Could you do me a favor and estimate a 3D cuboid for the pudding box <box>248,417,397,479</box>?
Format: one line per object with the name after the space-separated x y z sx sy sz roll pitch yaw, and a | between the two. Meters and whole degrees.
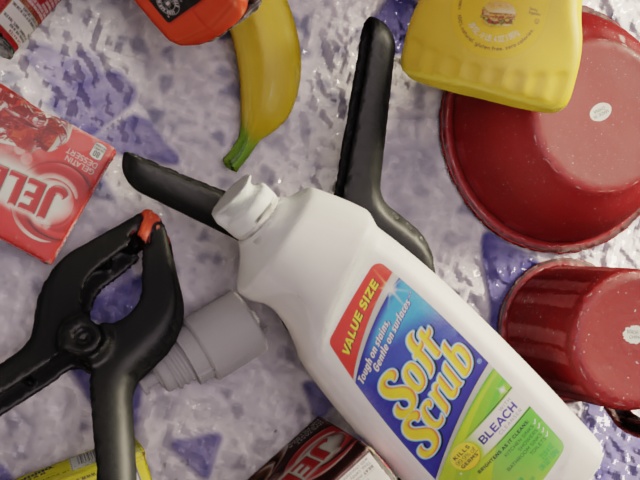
-0.018 0.151 0.581 0.113 0.090 0.039 -42 101 -12 | pudding box

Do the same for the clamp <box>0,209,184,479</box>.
-0.115 0.066 0.560 0.120 0.039 0.171 30 71 8 | clamp

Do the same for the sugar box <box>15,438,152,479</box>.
-0.113 0.206 0.578 0.093 0.048 0.176 -19 98 -14 | sugar box

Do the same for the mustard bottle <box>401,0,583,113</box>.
0.113 -0.172 0.585 0.096 0.058 0.192 16 95 12 | mustard bottle

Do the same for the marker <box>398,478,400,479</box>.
0.048 0.188 0.635 0.020 0.020 0.121 11 86 -15 | marker

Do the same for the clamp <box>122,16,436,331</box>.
-0.004 0.001 0.604 0.164 0.036 0.210 -22 106 -4 | clamp

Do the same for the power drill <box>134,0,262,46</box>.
-0.052 -0.201 0.551 0.184 0.057 0.187 49 47 -16 | power drill

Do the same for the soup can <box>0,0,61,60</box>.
-0.157 -0.155 0.557 0.068 0.069 0.102 39 80 -12 | soup can

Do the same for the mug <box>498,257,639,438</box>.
0.171 0.067 0.639 0.093 0.082 0.117 -27 96 -14 | mug

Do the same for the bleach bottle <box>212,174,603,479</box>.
0.037 0.064 0.575 0.250 0.068 0.102 43 91 -17 | bleach bottle

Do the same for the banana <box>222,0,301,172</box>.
-0.058 -0.141 0.601 0.069 0.037 0.198 -25 96 -16 | banana

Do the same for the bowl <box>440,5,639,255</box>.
0.157 -0.072 0.651 0.162 0.055 0.162 0 89 -16 | bowl

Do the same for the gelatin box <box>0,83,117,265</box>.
-0.166 -0.038 0.573 0.089 0.030 0.073 30 82 -13 | gelatin box
